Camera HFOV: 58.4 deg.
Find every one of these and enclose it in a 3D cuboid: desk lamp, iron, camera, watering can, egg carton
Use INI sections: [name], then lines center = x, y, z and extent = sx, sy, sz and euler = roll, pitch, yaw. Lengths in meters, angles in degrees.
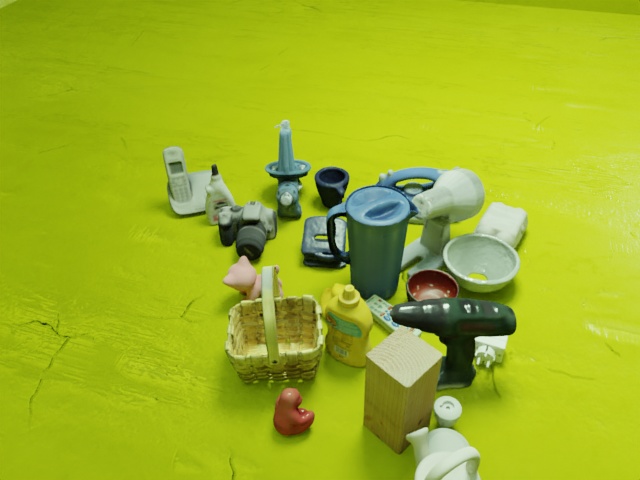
[desk lamp]
center = 0.267, -0.040, 1.301
extent = 0.204, 0.214, 0.117
euler = -32, 50, -30
[iron]
center = 0.230, -0.129, 1.458
extent = 0.258, 0.141, 0.118
euler = 1, 42, 3
[camera]
center = -0.180, -0.023, 1.381
extent = 0.143, 0.101, 0.137
euler = 0, 41, 2
[watering can]
center = 0.184, 0.366, 0.859
extent = 0.172, 0.194, 0.101
euler = 31, 51, 32
[egg carton]
center = 0.440, -0.029, 1.392
extent = 0.107, 0.069, 0.150
euler = 20, 46, 23

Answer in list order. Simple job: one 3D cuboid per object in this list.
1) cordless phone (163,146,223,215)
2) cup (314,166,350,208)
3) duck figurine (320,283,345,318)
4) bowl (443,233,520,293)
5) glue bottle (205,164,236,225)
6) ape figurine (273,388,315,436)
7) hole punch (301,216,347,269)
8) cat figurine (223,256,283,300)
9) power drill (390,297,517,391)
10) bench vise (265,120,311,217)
[cordless phone]
center = -0.327, -0.162, 1.479
extent = 0.148, 0.185, 0.094
euler = -15, 43, -14
[cup]
center = 0.037, -0.124, 1.492
extent = 0.092, 0.095, 0.117
euler = -16, 43, -16
[duck figurine]
center = 0.042, 0.128, 1.215
extent = 0.078, 0.086, 0.104
euler = -25, 46, -24
[bowl]
center = 0.356, 0.064, 1.286
extent = 0.167, 0.075, 0.167
euler = -1, 41, 1
[glue bottle]
center = -0.255, -0.116, 1.434
extent = 0.078, 0.173, 0.037
euler = -17, 43, -16
[ape figurine]
center = -0.051, 0.299, 1.019
extent = 0.076, 0.092, 0.077
euler = -25, 47, -24
[hole punch]
center = 0.012, 0.005, 1.351
extent = 0.108, 0.091, 0.101
euler = 3, 42, 5
[cat figurine]
center = -0.146, 0.084, 1.246
extent = 0.128, 0.118, 0.067
euler = -9, 42, -8
[power drill]
center = 0.236, 0.185, 1.051
extent = 0.229, 0.209, 0.075
euler = -6, 42, -5
[bench vise]
center = -0.073, -0.180, 1.465
extent = 0.121, 0.220, 0.207
euler = -13, 43, -13
